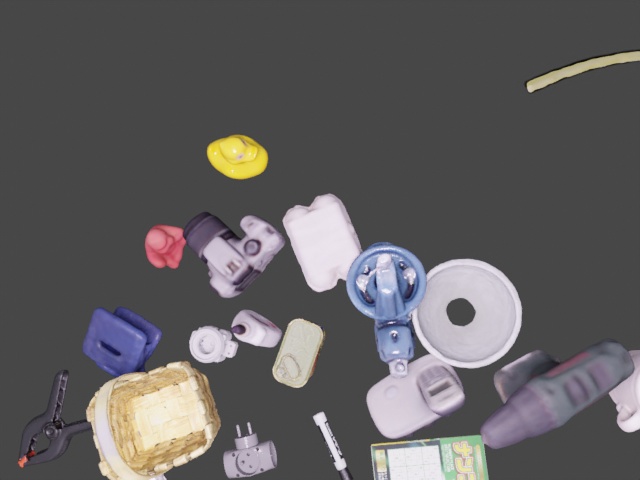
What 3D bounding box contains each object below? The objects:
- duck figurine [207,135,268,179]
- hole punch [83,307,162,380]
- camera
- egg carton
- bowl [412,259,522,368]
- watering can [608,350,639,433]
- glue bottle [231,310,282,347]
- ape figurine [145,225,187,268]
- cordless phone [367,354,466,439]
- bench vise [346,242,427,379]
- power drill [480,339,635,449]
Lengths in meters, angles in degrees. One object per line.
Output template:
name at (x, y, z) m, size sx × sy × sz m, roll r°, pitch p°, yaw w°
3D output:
duck figurine at (-0.146, -0.149, 0.973) m, size 0.104 × 0.086 × 0.077 m, roll 11°, pitch 84°, yaw 7°
hole punch at (-0.332, 0.173, 0.948) m, size 0.108 × 0.091 × 0.101 m, roll 28°, pitch 86°, yaw 9°
camera at (-0.152, 0.005, 0.946) m, size 0.136 × 0.101 × 0.143 m, roll 43°, pitch 89°, yaw 9°
egg carton at (0.009, 0.003, 0.946) m, size 0.107 × 0.069 × 0.150 m, roll -24°, pitch 81°, yaw 2°
bowl at (0.227, 0.116, 0.907) m, size 0.167 × 0.075 × 0.167 m, roll -1°, pitch 83°, yaw 6°
watering can at (0.495, 0.205, 0.808) m, size 0.101 × 0.194 × 0.173 m, roll 24°, pitch 86°, yaw 9°
glue bottle at (-0.108, 0.139, 0.888) m, size 0.078 × 0.173 × 0.037 m, roll 28°, pitch 86°, yaw 9°
ape figurine at (-0.264, 0.005, 0.962) m, size 0.078 × 0.092 × 0.076 m, roll -32°, pitch 80°, yaw 1°
cordless phone at (0.143, 0.238, 0.843) m, size 0.147 × 0.185 × 0.094 m, roll -33°, pitch 80°, yaw 1°
bench vise at (0.115, 0.094, 0.847) m, size 0.121 × 0.220 × 0.207 m, roll -26°, pitch 81°, yaw 2°
power drill at (0.317, 0.215, 0.817) m, size 0.229 × 0.208 × 0.075 m, roll -30°, pitch 80°, yaw 1°
